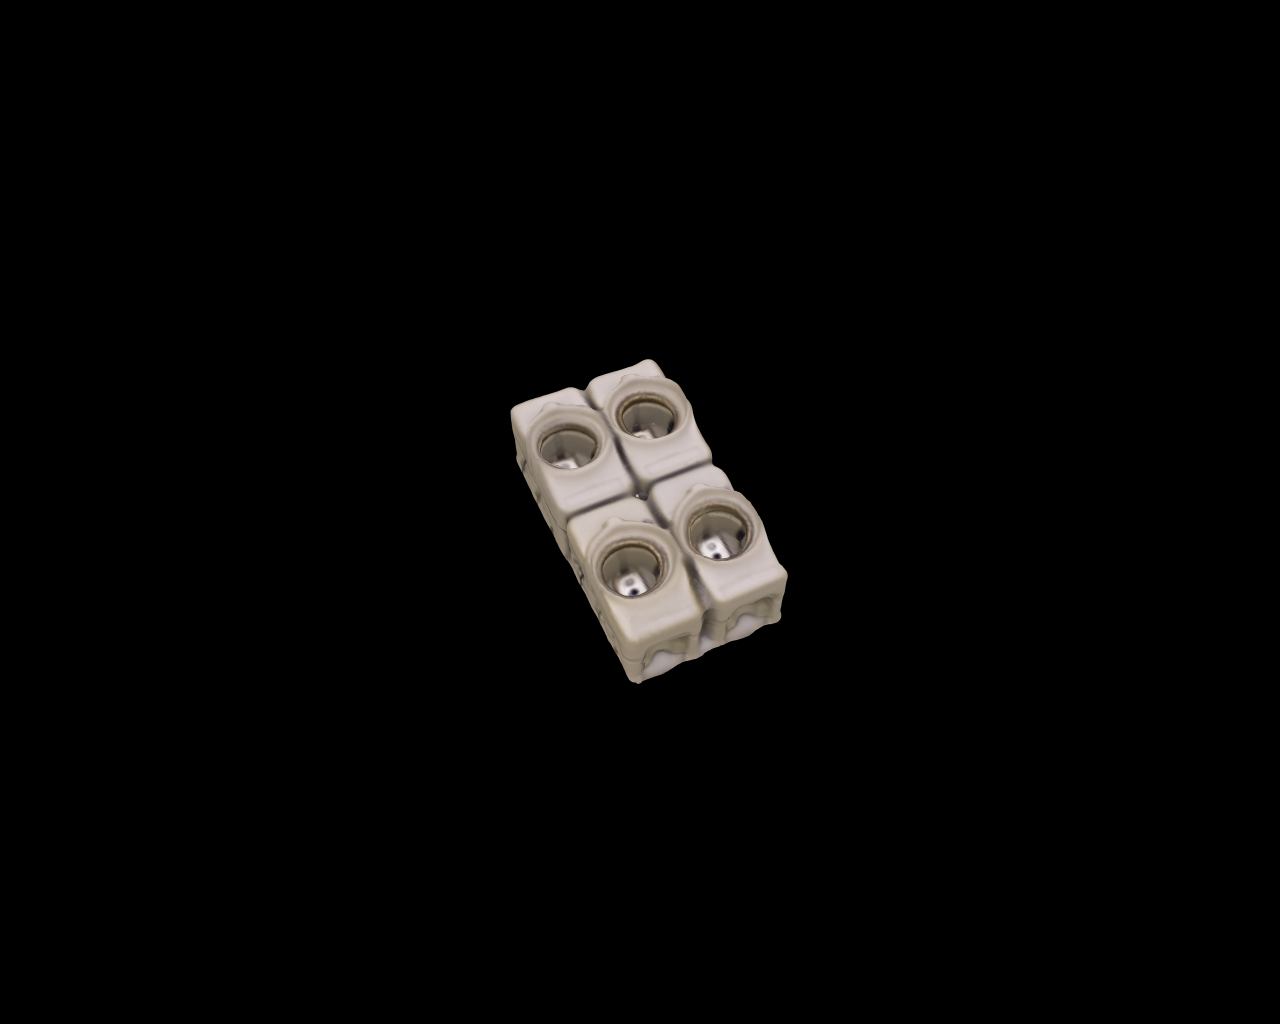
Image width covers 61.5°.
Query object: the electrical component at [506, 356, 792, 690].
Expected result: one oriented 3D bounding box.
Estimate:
[{"bbox_3d":[0.001,-0.003,0.650,0.105,0.186,0.060,-21,-32,-14],"label":"electrical component"}]
